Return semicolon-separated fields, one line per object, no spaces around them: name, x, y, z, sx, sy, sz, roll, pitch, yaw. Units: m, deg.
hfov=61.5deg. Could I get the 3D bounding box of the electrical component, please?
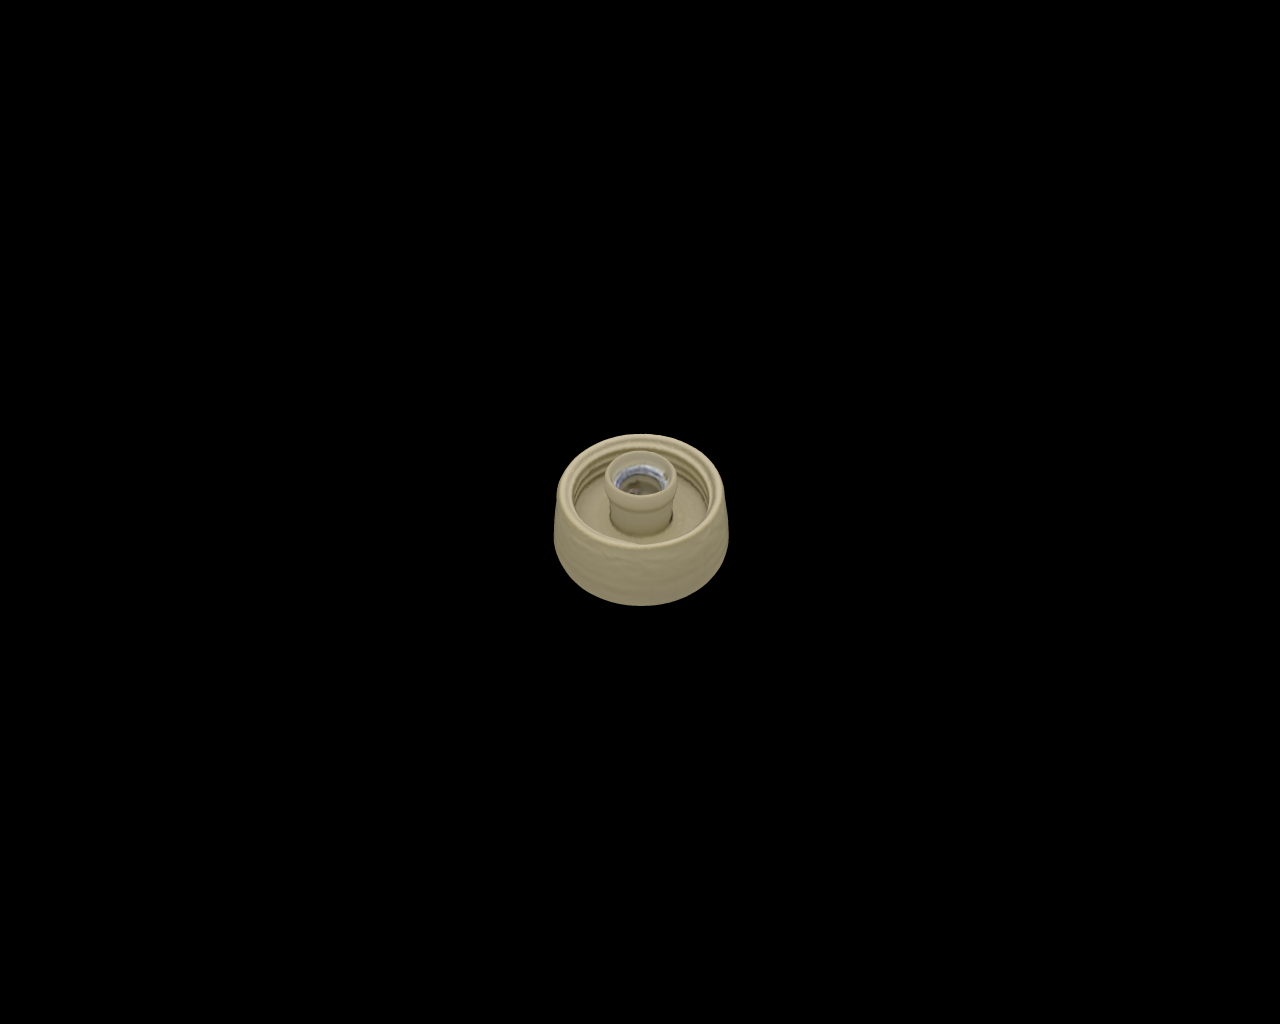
electrical component;0.001;-0.003;0.650;0.108;0.108;0.060;0;-44;0
